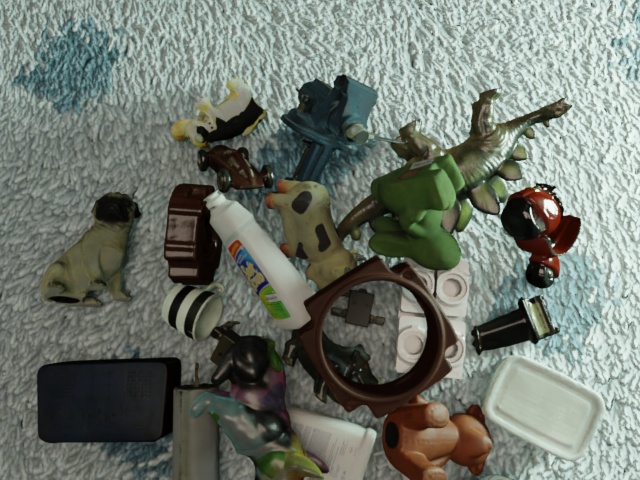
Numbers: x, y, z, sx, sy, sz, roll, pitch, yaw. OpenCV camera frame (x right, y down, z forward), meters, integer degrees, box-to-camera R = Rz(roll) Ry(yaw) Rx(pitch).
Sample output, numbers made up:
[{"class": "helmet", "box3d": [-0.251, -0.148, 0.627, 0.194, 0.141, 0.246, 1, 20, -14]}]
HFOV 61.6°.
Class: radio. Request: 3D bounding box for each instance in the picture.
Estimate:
[{"class": "radio", "box3d": [-0.357, 0.271, 0.914, 0.230, 0.073, 0.131, -3, 81, 7]}]

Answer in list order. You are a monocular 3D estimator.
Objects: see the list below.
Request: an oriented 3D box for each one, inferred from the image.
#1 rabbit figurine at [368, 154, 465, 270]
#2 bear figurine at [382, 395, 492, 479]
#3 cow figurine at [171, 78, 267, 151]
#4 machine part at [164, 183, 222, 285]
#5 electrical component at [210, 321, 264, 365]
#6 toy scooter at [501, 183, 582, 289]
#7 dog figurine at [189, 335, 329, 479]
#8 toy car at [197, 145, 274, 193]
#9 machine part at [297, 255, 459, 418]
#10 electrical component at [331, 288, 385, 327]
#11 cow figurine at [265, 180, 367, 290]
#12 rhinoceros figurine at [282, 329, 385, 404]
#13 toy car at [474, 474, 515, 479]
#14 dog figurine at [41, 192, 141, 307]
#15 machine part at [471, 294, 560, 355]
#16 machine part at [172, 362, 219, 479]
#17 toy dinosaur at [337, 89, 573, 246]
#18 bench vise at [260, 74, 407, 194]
[{"class": "rabbit figurine", "box3d": [0.151, -0.022, 0.819, 0.159, 0.121, 0.170, -15, 109, 21]}, {"class": "bear figurine", "box3d": [0.195, 0.298, 0.791, 0.196, 0.132, 0.120, 14, 75, -22]}, {"class": "cow figurine", "box3d": [-0.183, -0.211, 0.978, 0.167, 0.068, 0.098, -34, 85, 1]}, {"class": "machine part", "box3d": [-0.205, -0.007, 0.895, 0.056, 0.179, 0.179, 4, 81, 4]}, {"class": "electrical component", "box3d": [-0.142, 0.186, 0.920, 0.102, 0.045, 0.078, 28, 113, 12]}, {"class": "toy scooter", "box3d": [0.365, -0.024, 0.862, 0.135, 0.075, 0.183, -41, 120, -19]}, {"class": "dog figurine", "box3d": [-0.069, 0.269, 0.811, 0.219, 0.108, 0.191, 31, 78, 13]}, {"class": "toy car", "box3d": [-0.145, -0.124, 0.901, 0.089, 0.202, 0.053, -5, 112, -24]}, {"class": "machine part", "box3d": [0.084, 0.141, 0.797, 0.201, 0.087, 0.201, -32, 89, -2]}, {"class": "electrical component", "box3d": [0.068, 0.114, 0.917, 0.094, 0.021, 0.063, 12, 82, 8]}, {"class": "cow figurine", "box3d": [-0.002, -0.003, 0.869, 0.127, 0.085, 0.194, 1, 120, 26]}, {"class": "rhinoceros figurine", "box3d": [0.026, 0.211, 0.885, 0.190, 0.073, 0.112, 38, 77, 12]}, {"class": "toy car", "box3d": [0.275, 0.413, 0.814, 0.162, 0.109, 0.103, 30, 62, 21]}, {"class": "dog figurine", "box3d": [-0.413, 0.014, 0.959, 0.172, 0.121, 0.190, -5, 66, 2]}, {"class": "machine part", "box3d": [0.313, 0.143, 0.879, 0.139, 0.039, 0.084, -22, 87, 0]}, {"class": "machine part", "box3d": [-0.204, 0.326, 0.885, 0.079, 0.079, 0.243, -4, 80, 6]}, {"class": "toy dinosaur", "box3d": [0.195, -0.104, 0.900, 0.472, 0.105, 0.198, -25, 83, 13]}, {"class": "bench vise", "box3d": [0.001, -0.161, 0.905, 0.224, 0.129, 0.240, 45, 116, 40]}]
